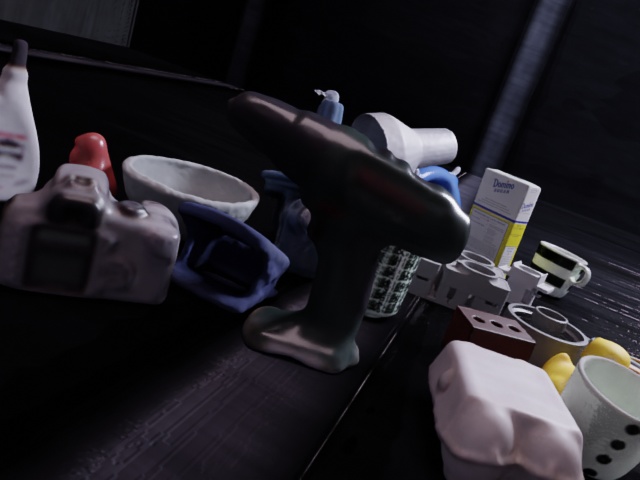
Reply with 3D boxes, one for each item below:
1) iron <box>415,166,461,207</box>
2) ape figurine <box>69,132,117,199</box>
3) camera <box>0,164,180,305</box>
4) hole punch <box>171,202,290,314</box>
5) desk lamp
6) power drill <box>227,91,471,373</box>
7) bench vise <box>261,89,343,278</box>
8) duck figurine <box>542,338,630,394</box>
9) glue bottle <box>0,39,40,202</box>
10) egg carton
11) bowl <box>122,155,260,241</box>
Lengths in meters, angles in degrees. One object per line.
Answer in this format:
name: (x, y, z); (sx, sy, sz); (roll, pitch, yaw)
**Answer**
iron: (0.197, -0.085, 1.120); (0.118, 0.141, 0.259); (30, 20, 34)
ape figurine: (-0.275, -0.083, 0.676); (0.076, 0.092, 0.078); (20, 16, 4)
camera: (-0.208, -0.019, 0.527); (0.143, 0.101, 0.136); (11, 18, -25)
hole punch: (-0.091, 0.010, 0.584); (0.108, 0.091, 0.101); (24, 17, 17)
desk lamp: (0.129, -0.092, 0.939); (0.204, 0.213, 0.117); (8, 20, -34)
power drill: (0.005, 0.002, 0.506); (0.229, 0.208, 0.075); (18, 16, -4)
bench vise: (0.001, -0.073, 0.724); (0.122, 0.220, 0.206); (10, 19, -29)
duck figurine: (0.276, 0.140, 0.581); (0.078, 0.086, 0.104); (13, 17, -20)
glue bottle: (-0.332, -0.126, 0.607); (0.037, 0.173, 0.078); (32, 21, 37)
egg carton: (0.139, 0.140, 0.456); (0.107, 0.069, 0.150); (19, 16, -1)
bowl: (-0.163, -0.043, 0.702); (0.167, 0.075, 0.167); (18, 16, -5)
